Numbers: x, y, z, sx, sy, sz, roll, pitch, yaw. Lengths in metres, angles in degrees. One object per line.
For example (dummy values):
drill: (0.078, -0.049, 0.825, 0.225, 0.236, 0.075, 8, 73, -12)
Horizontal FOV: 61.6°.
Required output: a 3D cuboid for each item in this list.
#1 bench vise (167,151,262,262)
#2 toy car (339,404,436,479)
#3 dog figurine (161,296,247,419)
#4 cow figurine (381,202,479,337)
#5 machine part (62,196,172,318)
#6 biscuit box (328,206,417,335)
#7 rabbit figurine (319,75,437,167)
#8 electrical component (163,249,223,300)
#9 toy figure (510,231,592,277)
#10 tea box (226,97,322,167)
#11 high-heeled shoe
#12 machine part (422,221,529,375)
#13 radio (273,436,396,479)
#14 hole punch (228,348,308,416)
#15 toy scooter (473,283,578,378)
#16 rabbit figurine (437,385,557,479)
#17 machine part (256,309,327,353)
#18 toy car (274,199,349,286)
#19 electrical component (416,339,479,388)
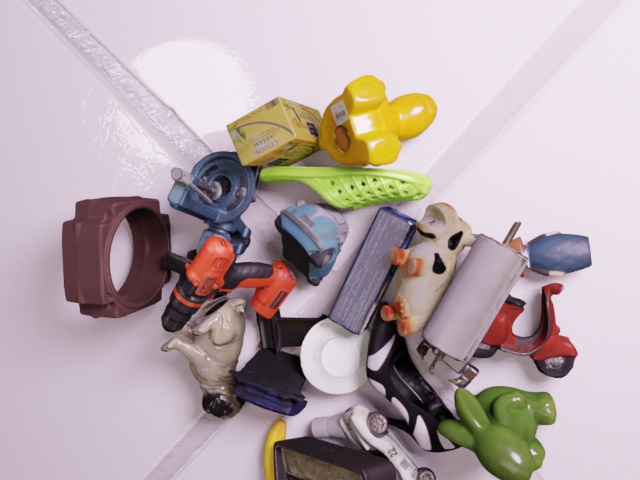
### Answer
bench vise: (-0.179, -0.054, 0.865, 0.129, 0.240, 0.223, 30, 90, 17)
toy car: (0.114, 0.354, 0.881, 0.202, 0.056, 0.073, 49, 150, 5)
dog figurine: (-0.165, 0.214, 0.971, 0.172, 0.121, 0.190, -31, 103, 19)
cow figurine: (0.169, 0.040, 0.803, 0.086, 0.127, 0.194, 29, 117, 55)
machine part: (-0.346, 0.025, 0.943, 0.087, 0.201, 0.201, 5, 99, 16)
biscuit box: (0.086, 0.047, 0.857, 0.063, 0.059, 0.202, 28, 100, 15)
rabbit figurine: (0.094, -0.164, 0.799, 0.122, 0.173, 0.162, 65, 155, 4)
electrical component: (-0.226, 0.055, 0.986, 0.119, 0.048, 0.074, 17, 102, 17)
toy figure: (0.311, 0.025, 0.785, 0.155, 0.064, 0.057, -6, 132, 25)
tea box: (-0.057, -0.161, 0.832, 0.098, 0.169, 0.068, -24, 89, 22)
high-heeled shoe: (0.156, 0.220, 0.848, 0.145, 0.086, 0.248, 4, 110, 28)
machine part: (0.215, 0.081, 0.752, 0.079, 0.079, 0.243, 29, 96, 14)
radio: (0.018, 0.405, 0.870, 0.230, 0.073, 0.131, -8, 80, 50)
hole punch: (-0.081, 0.258, 0.930, 0.142, 0.116, 0.092, 18, 111, 17)
toy scooter: (0.292, 0.118, 0.795, 0.184, 0.075, 0.135, 13, 102, 14)
rabbit figurine: (0.261, 0.273, 0.775, 0.159, 0.170, 0.121, 24, 104, 14)
machine part: (-0.049, 0.156, 0.942, 0.139, 0.039, 0.084, -1, 92, 21)
toy car: (-0.002, -0.003, 0.864, 0.103, 0.161, 0.109, -39, 66, -17)
electrical component: (0.196, 0.181, 0.833, 0.102, 0.078, 0.045, 38, 100, 9)
